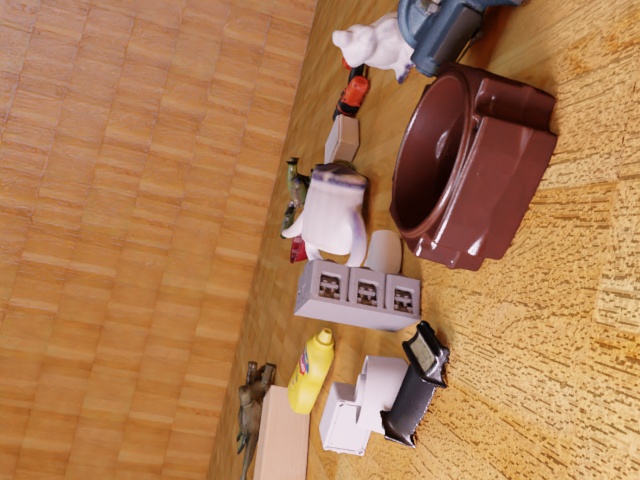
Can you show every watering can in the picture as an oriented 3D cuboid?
[{"bbox_3d":[0.003,-0.055,1.091,0.351,0.104,0.222,29,110,59],"label":"watering can"}]

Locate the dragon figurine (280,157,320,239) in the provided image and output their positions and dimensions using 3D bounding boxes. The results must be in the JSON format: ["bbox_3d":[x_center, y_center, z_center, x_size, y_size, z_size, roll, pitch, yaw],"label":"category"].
[{"bbox_3d":[-0.070,-0.112,1.531,0.416,0.122,0.239,-69,-6,-70],"label":"dragon figurine"}]

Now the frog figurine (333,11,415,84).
[{"bbox_3d":[0.101,-0.366,0.944,0.138,0.159,0.122,-147,72,-78],"label":"frog figurine"}]
